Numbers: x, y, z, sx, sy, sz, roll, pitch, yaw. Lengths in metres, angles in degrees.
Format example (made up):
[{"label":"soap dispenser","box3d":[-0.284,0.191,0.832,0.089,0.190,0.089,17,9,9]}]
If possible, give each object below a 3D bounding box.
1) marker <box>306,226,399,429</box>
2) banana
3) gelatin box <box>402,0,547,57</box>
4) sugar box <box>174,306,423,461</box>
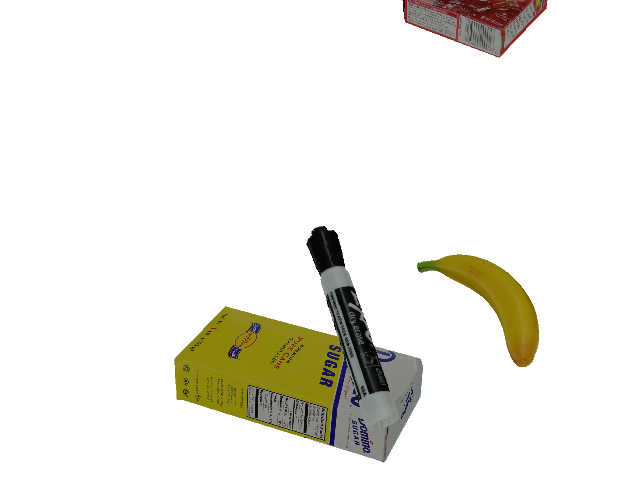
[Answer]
[{"label":"marker","box3d":[0.016,0.046,0.596,0.020,0.121,0.020,-15,-25,-7]},{"label":"banana","box3d":[0.180,0.063,1.115,0.069,0.037,0.198,-35,38,-8]},{"label":"gelatin box","box3d":[0.119,-0.184,0.820,0.089,0.030,0.073,27,55,26]},{"label":"sugar box","box3d":[-0.016,0.108,0.836,0.176,0.048,0.093,11,29,18]}]
